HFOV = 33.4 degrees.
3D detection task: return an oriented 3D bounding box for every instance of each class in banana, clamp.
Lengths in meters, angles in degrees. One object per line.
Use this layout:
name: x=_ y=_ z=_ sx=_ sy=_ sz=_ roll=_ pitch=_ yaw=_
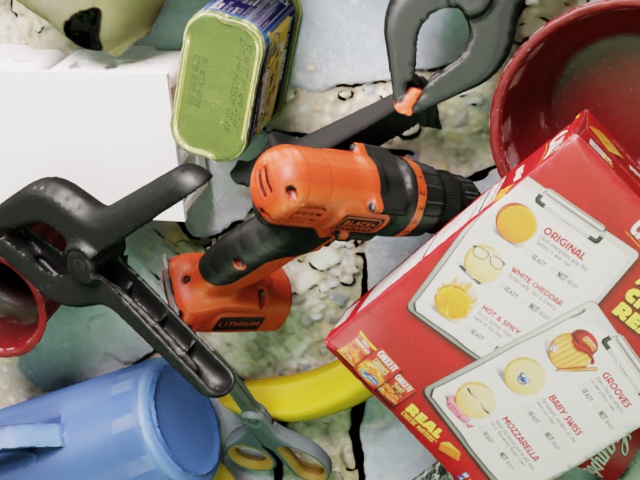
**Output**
banana: x=0.009 y=0.098 z=0.814 sx=0.198 sy=0.037 sz=0.069 roll=-37 pitch=85 yaw=27
clamp: x=-0.142 y=0.001 z=0.695 sx=0.210 sy=0.036 sz=0.165 roll=21 pitch=126 yaw=25
clamp: x=0.100 y=-0.149 z=0.639 sx=0.120 sy=0.039 sz=0.171 roll=22 pitch=106 yaw=6

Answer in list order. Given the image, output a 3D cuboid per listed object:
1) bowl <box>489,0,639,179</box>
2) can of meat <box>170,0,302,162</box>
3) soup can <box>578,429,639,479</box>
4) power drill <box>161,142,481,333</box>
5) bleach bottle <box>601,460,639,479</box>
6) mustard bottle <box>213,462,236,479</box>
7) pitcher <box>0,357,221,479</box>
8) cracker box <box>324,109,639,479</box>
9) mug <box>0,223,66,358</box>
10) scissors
bowl: x=0.188 y=-0.077 z=0.659 sx=0.162 sy=0.055 sz=0.162 roll=6 pitch=119 yaw=12
can of meat: x=-0.055 y=-0.110 z=0.690 sx=0.057 sy=0.083 sz=0.102 roll=17 pitch=120 yaw=6
soup can: x=0.176 y=0.121 z=0.760 sx=0.102 sy=0.068 sz=0.069 roll=25 pitch=121 yaw=2
power drill: x=-0.005 y=0.001 z=0.719 sx=0.184 sy=0.057 sz=0.188 roll=7 pitch=147 yaw=-40
bleach bottle: x=0.250 y=0.179 z=0.774 sx=0.102 sy=0.068 sz=0.251 roll=17 pitch=118 yaw=3
mustard bottle: x=-0.073 y=0.275 z=0.914 sx=0.096 sy=0.058 sz=0.191 roll=-22 pitch=110 yaw=33
pitcher: x=-0.211 y=0.179 z=0.856 sx=0.243 sy=0.149 sz=0.145 roll=-23 pitch=104 yaw=21
cracker box: x=0.135 y=0.051 z=0.660 sx=0.164 sy=0.072 sz=0.214 roll=46 pitch=118 yaw=-4
mug: x=-0.241 y=0.020 z=0.811 sx=0.093 sy=0.081 sz=0.117 roll=-26 pitch=108 yaw=25
scissors: x=-0.062 y=0.138 z=0.820 sx=0.096 sy=0.016 sz=0.201 roll=-10 pitch=139 yaw=33
